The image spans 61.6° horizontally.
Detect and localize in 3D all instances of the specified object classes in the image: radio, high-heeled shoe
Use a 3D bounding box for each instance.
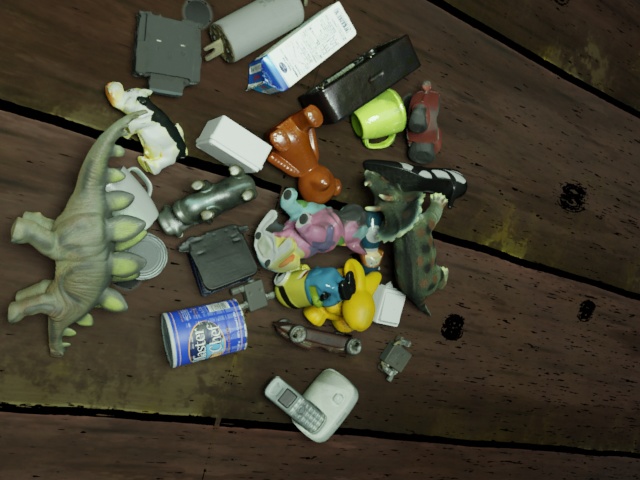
[{"bbox_3d":[0.076,-0.316,1.074,0.229,0.131,0.073,-36,111,-17],"label":"radio"},{"bbox_3d":[0.222,-0.154,1.216,0.249,0.086,0.145,27,45,-7],"label":"high-heeled shoe"}]

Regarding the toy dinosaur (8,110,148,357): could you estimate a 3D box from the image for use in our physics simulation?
[{"bbox_3d":[-0.385,0.006,0.873,0.198,0.105,0.470,8,115,-22],"label":"toy dinosaur"}]

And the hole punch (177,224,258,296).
[{"bbox_3d":[-0.192,0.041,1.034,0.142,0.092,0.116,-20,78,-19],"label":"hole punch"}]

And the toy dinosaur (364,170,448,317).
[{"bbox_3d":[0.199,0.037,1.143,0.192,0.131,0.404,-40,122,-48],"label":"toy dinosaur"}]

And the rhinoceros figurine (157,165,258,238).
[{"bbox_3d":[-0.207,-0.070,0.988,0.190,0.112,0.073,-28,93,-10],"label":"rhinoceros figurine"}]

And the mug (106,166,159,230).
[{"bbox_3d":[-0.336,-0.071,0.950,0.107,0.081,0.109,53,37,-25],"label":"mug"}]

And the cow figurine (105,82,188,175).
[{"bbox_3d":[-0.301,-0.207,0.944,0.098,0.068,0.167,-34,114,-24],"label":"cow figurine"}]

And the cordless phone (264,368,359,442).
[{"bbox_3d":[-0.022,0.326,1.151,0.184,0.089,0.146,45,78,-20],"label":"cordless phone"}]

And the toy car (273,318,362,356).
[{"bbox_3d":[-0.005,0.209,1.135,0.202,0.089,0.053,17,88,-28],"label":"toy car"}]

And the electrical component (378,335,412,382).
[{"bbox_3d":[0.176,0.275,1.257,0.078,0.045,0.102,45,78,-22],"label":"electrical component"}]

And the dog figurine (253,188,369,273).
[{"bbox_3d":[-0.002,-0.003,1.072,0.219,0.109,0.191,20,114,-46],"label":"dog figurine"}]

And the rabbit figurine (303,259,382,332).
[{"bbox_3d":[0.067,0.128,1.113,0.122,0.173,0.162,31,88,-22],"label":"rabbit figurine"}]

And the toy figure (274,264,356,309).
[{"bbox_3d":[-0.015,0.097,1.067,0.082,0.180,0.089,-5,95,-56],"label":"toy figure"}]

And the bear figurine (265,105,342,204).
[{"bbox_3d":[-0.024,-0.147,1.056,0.120,0.132,0.195,-36,105,-16],"label":"bear figurine"}]

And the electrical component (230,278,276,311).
[{"bbox_3d":[-0.135,0.109,1.094,0.094,0.021,0.063,-17,104,-28],"label":"electrical component"}]

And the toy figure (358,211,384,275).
[{"bbox_3d":[0.109,0.011,1.182,0.064,0.058,0.154,1,101,13],"label":"toy figure"}]

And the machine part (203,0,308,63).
[{"bbox_3d":[-0.115,-0.400,0.996,0.243,0.079,0.079,-36,111,-19],"label":"machine part"}]

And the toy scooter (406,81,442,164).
[{"bbox_3d":[0.227,-0.259,1.164,0.183,0.075,0.135,60,38,-62],"label":"toy scooter"}]

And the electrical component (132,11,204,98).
[{"bbox_3d":[-0.269,-0.323,0.949,0.115,0.058,0.134,2,96,-24],"label":"electrical component"}]
